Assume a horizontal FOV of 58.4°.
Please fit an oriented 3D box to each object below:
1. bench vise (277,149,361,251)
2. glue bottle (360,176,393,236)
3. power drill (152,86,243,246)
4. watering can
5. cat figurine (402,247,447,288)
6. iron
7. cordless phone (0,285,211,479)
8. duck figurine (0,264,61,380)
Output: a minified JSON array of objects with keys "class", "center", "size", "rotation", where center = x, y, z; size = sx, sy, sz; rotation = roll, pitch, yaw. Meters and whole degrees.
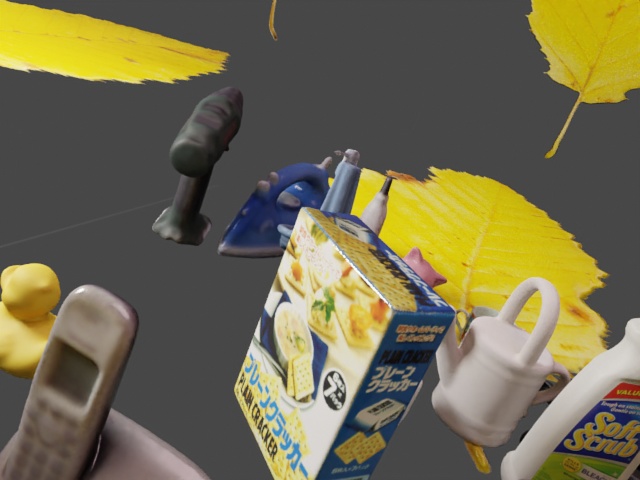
[{"class":"bench vise","center":[0.017,0.005,0.727],"size":[0.122,0.220,0.207],"rotation":[11,24,-24]},{"class":"glue bottle","center":[0.079,-0.022,0.907],"size":[0.037,0.173,0.078],"rotation":[27,23,12]},{"class":"power drill","center":[-0.171,-0.108,0.827],"size":[0.076,0.208,0.229],"rotation":[19,22,-7]},{"class":"watering can","center":[0.205,0.129,0.650],"size":[0.173,0.194,0.100],"rotation":[11,24,-25]},{"class":"cat figurine","center":[0.114,0.053,0.841],"size":[0.127,0.118,0.067],"rotation":[33,25,26]},{"class":"iron","center":[-0.059,-0.061,0.910],"size":[0.118,0.141,0.259],"rotation":[30,23,20]},{"class":"cordless phone","center":[-0.126,0.131,0.353],"size":[0.147,0.185,0.094],"rotation":[26,22,10]},{"class":"duck figurine","center":[-0.257,0.065,0.514],"size":[0.104,0.086,0.078],"rotation":[35,26,30]}]
